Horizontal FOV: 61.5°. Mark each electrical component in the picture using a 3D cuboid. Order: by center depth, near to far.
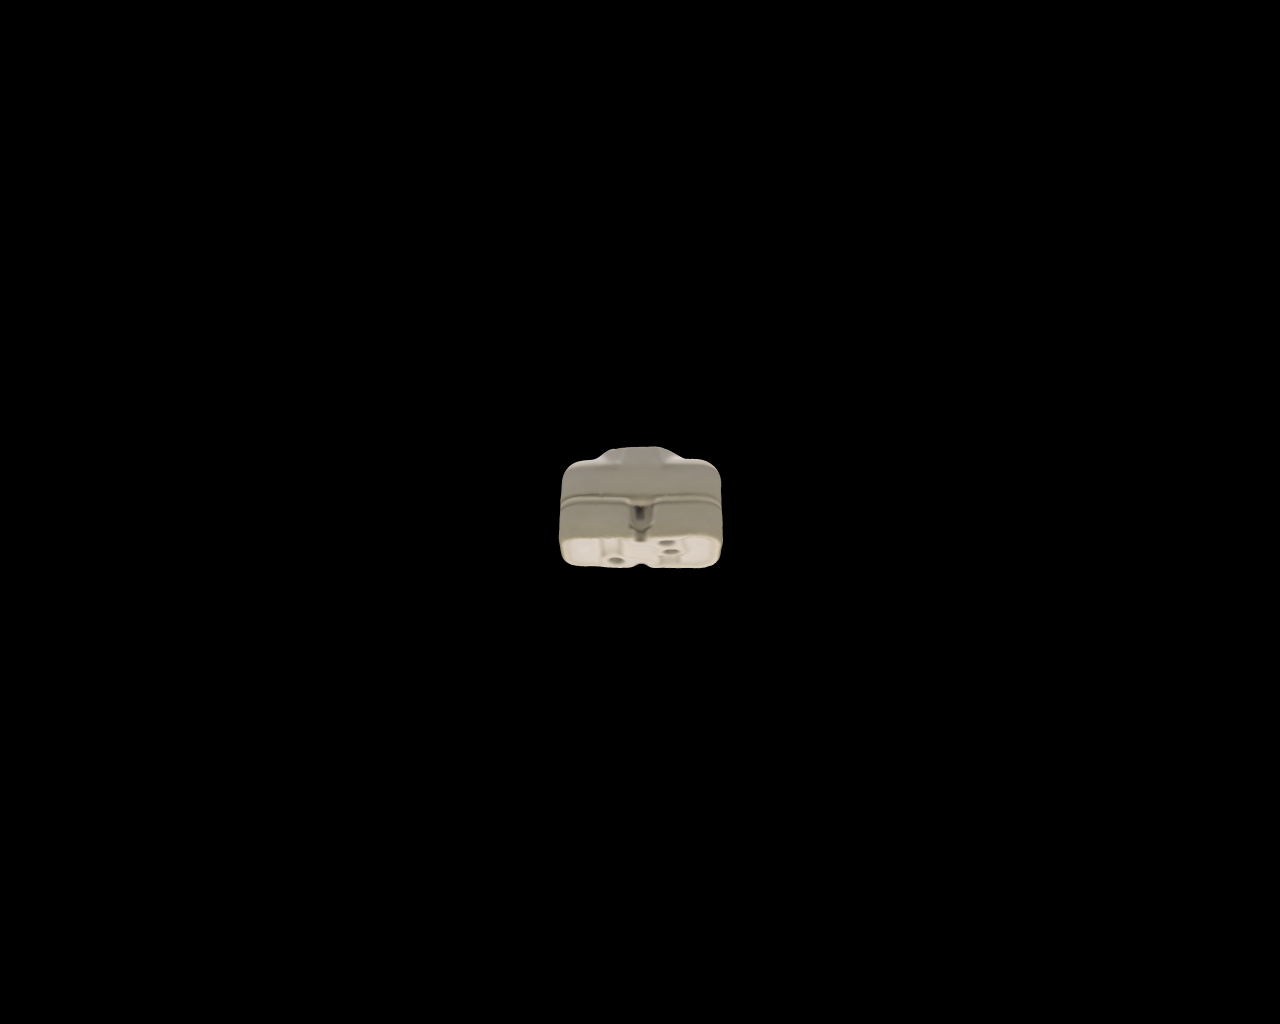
[{"bbox_3d":[0.001,-0.003,0.650,0.095,0.059,0.053,0,-24,0],"label":"electrical component"}]
